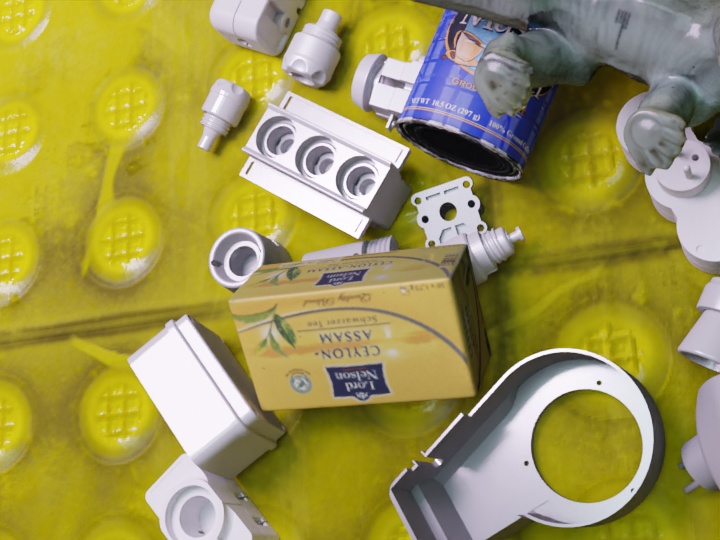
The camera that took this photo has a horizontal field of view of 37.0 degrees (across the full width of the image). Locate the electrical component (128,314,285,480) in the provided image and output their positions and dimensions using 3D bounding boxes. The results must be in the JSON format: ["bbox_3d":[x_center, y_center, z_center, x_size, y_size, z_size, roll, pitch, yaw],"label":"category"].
[{"bbox_3d":[-0.117,0.098,0.832,0.057,0.078,0.113,-39,65,1],"label":"electrical component"}]

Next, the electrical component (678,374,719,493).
[{"bbox_3d":[0.238,0.118,0.701,0.079,0.043,0.077,-49,29,39],"label":"electrical component"}]

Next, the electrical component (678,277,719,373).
[{"bbox_3d":[0.246,0.038,0.724,0.045,0.045,0.055,23,84,26],"label":"electrical component"}]

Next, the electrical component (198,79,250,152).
[{"bbox_3d":[-0.121,-0.131,0.924,0.035,0.035,0.061,26,89,26],"label":"electrical component"}]

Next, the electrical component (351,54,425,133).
[{"bbox_3d":[0.027,-0.145,0.863,0.055,0.048,0.066,20,84,18],"label":"electrical component"}]

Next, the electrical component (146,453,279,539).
[{"bbox_3d":[-0.115,0.189,0.820,0.050,0.056,0.089,-47,64,4],"label":"electrical component"}]

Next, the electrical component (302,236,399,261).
[{"bbox_3d":[0.000,0.000,0.834,0.081,0.043,0.043,-12,71,18],"label":"electrical component"}]

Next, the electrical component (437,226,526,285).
[{"bbox_3d":[0.086,-0.010,0.804,0.078,0.040,0.040,-27,67,13],"label":"electrical component"}]

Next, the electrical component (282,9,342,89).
[{"bbox_3d":[-0.035,-0.187,0.901,0.043,0.043,0.062,22,83,25],"label":"electrical component"}]

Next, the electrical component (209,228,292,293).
[{"bbox_3d":[-0.089,-0.004,0.869,0.055,0.047,0.055,-6,73,20],"label":"electrical component"}]

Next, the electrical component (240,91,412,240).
[{"bbox_3d":[-0.024,-0.080,0.855,0.121,0.063,0.078,29,87,26],"label":"electrical component"}]

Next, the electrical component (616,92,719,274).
[{"bbox_3d":[0.225,-0.066,0.745,0.052,0.074,0.138,-30,67,12],"label":"electrical component"}]

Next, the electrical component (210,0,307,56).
[{"bbox_3d":[-0.086,-0.240,0.930,0.059,0.054,0.095,22,84,25],"label":"electrical component"}]
